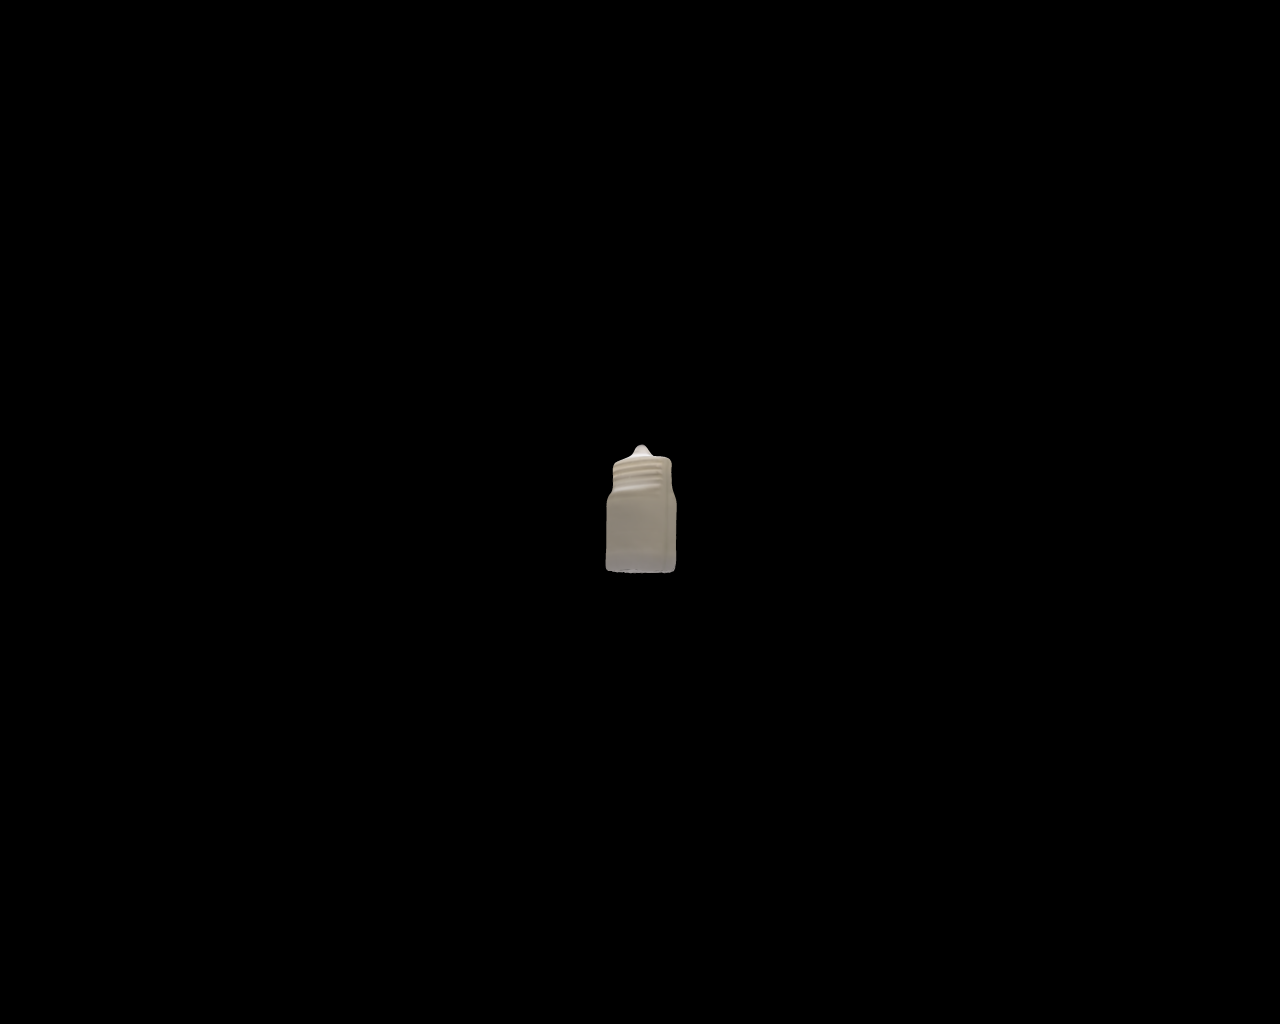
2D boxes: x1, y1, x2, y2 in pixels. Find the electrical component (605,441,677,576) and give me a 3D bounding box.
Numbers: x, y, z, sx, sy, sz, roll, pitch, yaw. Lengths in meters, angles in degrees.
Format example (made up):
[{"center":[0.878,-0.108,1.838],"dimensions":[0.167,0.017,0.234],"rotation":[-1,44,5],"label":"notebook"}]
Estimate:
[{"center":[0.001,-0.003,0.650],"dimensions":[0.043,0.081,0.043],"rotation":[0,-7,0],"label":"electrical component"}]
